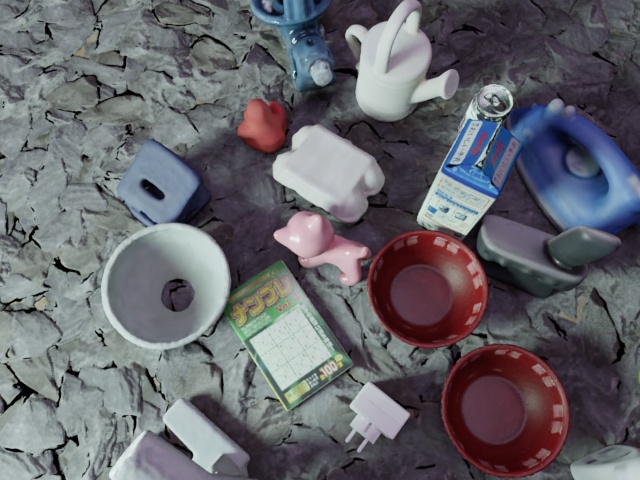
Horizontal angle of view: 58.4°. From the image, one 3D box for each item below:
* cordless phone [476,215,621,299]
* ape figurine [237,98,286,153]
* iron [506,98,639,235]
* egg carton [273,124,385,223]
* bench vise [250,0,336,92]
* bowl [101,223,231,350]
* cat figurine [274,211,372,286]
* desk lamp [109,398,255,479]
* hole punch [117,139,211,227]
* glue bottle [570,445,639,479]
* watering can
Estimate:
[{"bbox_3d":[0.287,0.001,0.735,0.147,0.185,0.094,18,74,5],"label":"cordless phone"},{"bbox_3d":[-0.085,-0.173,0.832,0.078,0.092,0.076,-20,74,-7],"label":"ape figurine"},{"bbox_3d":[0.359,-0.114,0.793,0.119,0.141,0.258,-32,76,-10],"label":"iron"},{"bbox_3d":[0.013,-0.096,0.821,0.150,0.069,0.107,32,75,9],"label":"egg carton"},{"bbox_3d":[-0.019,-0.333,0.815,0.121,0.220,0.207,-37,77,-11],"label":"bench vise"},{"bbox_3d":[-0.197,0.065,0.766,0.167,0.075,0.167,0,73,-1],"label":"bowl"},{"bbox_3d":[0.007,0.003,0.766,0.127,0.118,0.067,19,74,5],"label":"cat figurine"},{"bbox_3d":[-0.136,0.276,0.629,0.203,0.213,0.118,38,76,10],"label":"desk lamp"},{"bbox_3d":[-0.220,-0.068,0.799,0.108,0.091,0.101,37,76,10],"label":"hole punch"},{"bbox_3d":[0.359,0.268,0.659,0.078,0.173,0.037,-19,74,-6],"label":"glue bottle"},{"bbox_3d":[0.113,-0.255,0.807,0.172,0.194,0.101,15,73,4],"label":"watering can"}]
